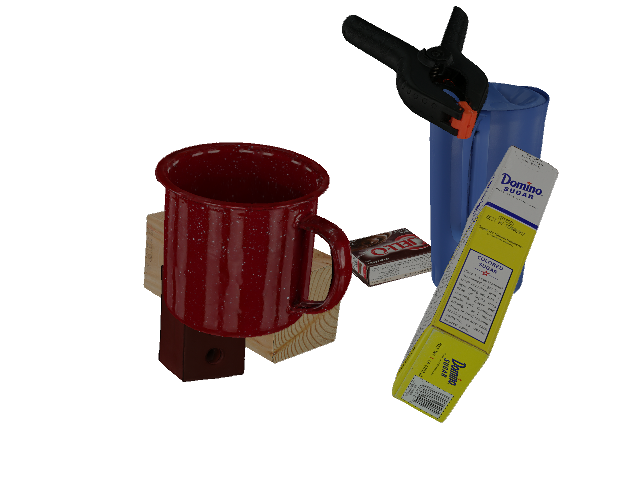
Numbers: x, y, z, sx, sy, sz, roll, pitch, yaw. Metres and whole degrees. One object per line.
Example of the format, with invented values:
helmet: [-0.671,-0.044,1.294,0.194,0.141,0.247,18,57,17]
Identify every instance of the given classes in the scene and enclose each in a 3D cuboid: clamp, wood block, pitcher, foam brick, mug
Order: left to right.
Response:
foam brick: [-0.089,0.060,0.807,0.052,0.078,0.051,-4,13,-28]
wood block: [-0.083,0.037,1.098,0.206,0.090,0.090,24,28,39]
mug: [-0.034,0.003,0.579,0.117,0.081,0.093,18,28,26]
clamp: [0.087,-0.152,0.932,0.120,0.039,0.171,-6,43,-5]
pitcher: [0.182,-0.054,1.222,0.149,0.243,0.145,-9,24,-21]

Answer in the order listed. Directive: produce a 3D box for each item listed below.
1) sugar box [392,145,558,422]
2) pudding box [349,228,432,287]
sugar box: [0.107,0.027,0.721,0.048,0.176,0.093,28,-38,5]
pudding box: [0.097,0.023,1.530,0.113,0.039,0.090,-15,26,-21]
